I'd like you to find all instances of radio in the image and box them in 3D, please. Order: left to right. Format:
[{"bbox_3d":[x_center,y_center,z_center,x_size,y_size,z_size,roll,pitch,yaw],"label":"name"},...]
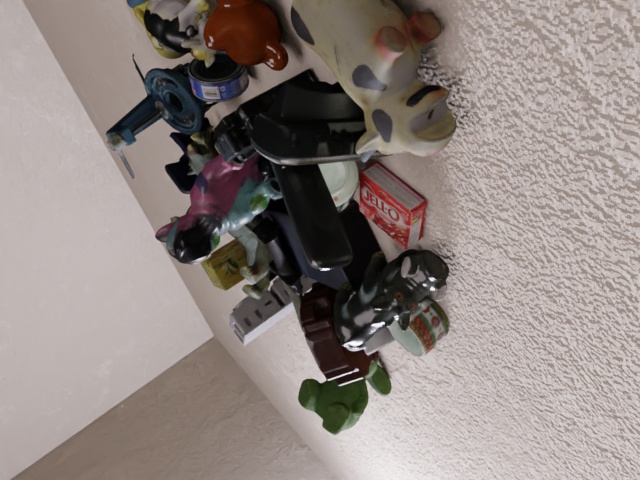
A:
[{"bbox_3d":[-0.002,-0.003,0.850,0.230,0.073,0.131,15,135,59],"label":"radio"}]

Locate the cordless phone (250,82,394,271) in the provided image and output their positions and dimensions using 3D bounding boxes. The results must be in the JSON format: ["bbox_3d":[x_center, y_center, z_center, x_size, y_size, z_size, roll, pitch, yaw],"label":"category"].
[{"bbox_3d":[0.021,-0.064,0.550,0.088,0.146,0.184,-43,61,55],"label":"cordless phone"}]

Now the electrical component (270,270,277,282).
[{"bbox_3d":[-0.088,0.057,1.107,0.021,0.063,0.094,44,-156,-6],"label":"electrical component"}]

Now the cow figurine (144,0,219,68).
[{"bbox_3d":[-0.185,-0.294,0.754,0.167,0.098,0.068,45,-176,30],"label":"cow figurine"}]

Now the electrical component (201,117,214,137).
[{"bbox_3d":[-0.197,-0.173,1.027,0.048,0.075,0.119,34,148,46],"label":"electrical component"}]

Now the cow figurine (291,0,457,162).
[{"bbox_3d":[0.047,-0.155,0.484,0.195,0.085,0.127,51,154,5],"label":"cow figurine"}]

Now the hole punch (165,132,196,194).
[{"bbox_3d":[-0.248,-0.165,1.106,0.142,0.116,0.092,44,134,36],"label":"hole punch"}]

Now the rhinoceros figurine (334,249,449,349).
[{"bbox_3d":[0.083,0.071,0.686,0.073,0.112,0.190,40,127,-9],"label":"rhinoceros figurine"}]

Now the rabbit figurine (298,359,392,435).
[{"bbox_3d":[0.069,0.273,1.035,0.159,0.170,0.121,18,-169,-40],"label":"rabbit figurine"}]

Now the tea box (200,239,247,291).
[{"bbox_3d":[-0.147,0.027,1.079,0.068,0.170,0.098,60,161,-12],"label":"tea box"}]

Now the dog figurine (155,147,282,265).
[{"bbox_3d":[-0.157,-0.060,0.822,0.108,0.219,0.192,35,-149,-24],"label":"dog figurine"}]

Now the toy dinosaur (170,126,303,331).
[{"bbox_3d":[-0.120,-0.026,0.980,0.404,0.192,0.131,48,157,-26],"label":"toy dinosaur"}]

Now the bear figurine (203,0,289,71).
[{"bbox_3d":[-0.119,-0.278,0.610,0.120,0.132,0.195,37,147,44],"label":"bear figurine"}]

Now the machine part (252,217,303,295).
[{"bbox_3d":[-0.068,0.028,0.888,0.084,0.039,0.138,46,163,50],"label":"machine part"}]

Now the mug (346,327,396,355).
[{"bbox_3d":[0.073,0.116,0.826,0.107,0.109,0.080,63,165,16],"label":"mug"}]

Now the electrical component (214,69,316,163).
[{"bbox_3d":[-0.069,-0.149,0.682,0.058,0.134,0.115,58,162,-7],"label":"electrical component"}]

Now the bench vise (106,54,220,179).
[{"bbox_3d":[-0.270,-0.222,0.897,0.224,0.240,0.128,11,138,38],"label":"bench vise"}]

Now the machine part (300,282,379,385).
[{"bbox_3d":[0.034,0.146,0.888,0.179,0.056,0.179,46,-148,-41],"label":"machine part"}]

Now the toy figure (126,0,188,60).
[{"bbox_3d":[-0.260,-0.375,0.845,0.180,0.082,0.089,58,180,-28],"label":"toy figure"}]
